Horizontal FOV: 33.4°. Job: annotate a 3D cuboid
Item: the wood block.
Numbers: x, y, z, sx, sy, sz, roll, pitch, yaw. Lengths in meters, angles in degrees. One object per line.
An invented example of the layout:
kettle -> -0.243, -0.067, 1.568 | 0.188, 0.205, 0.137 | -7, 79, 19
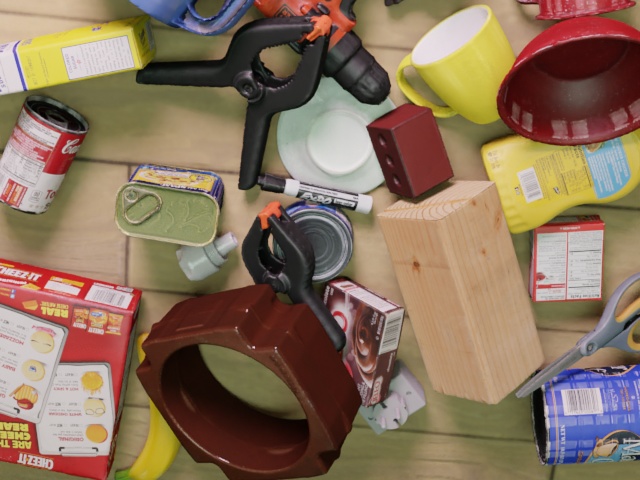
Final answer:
wood block -> 0.145, 0.052, 1.083 | 0.090, 0.091, 0.206 | -32, 113, -34

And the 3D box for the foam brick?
foam brick -> 0.089, -0.089, 1.060 | 0.051, 0.053, 0.078 | -28, 110, -17

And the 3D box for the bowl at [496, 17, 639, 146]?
bowl -> 0.241, -0.153, 0.977 | 0.162, 0.055, 0.162 | 1, 150, 0

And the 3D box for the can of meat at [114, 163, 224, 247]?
can of meat -> -0.149, -0.039, 1.079 | 0.102, 0.084, 0.057 | 9, 111, -2

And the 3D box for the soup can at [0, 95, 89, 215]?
soup can -> -0.285, -0.085, 1.074 | 0.068, 0.068, 0.102 | 28, 109, -9

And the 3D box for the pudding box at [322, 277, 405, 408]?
pudding box -> 0.038, 0.107, 1.127 | 0.090, 0.039, 0.113 | 27, 113, 37

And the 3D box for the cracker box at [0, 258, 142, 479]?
cracker box -> -0.291, 0.141, 1.157 | 0.164, 0.072, 0.214 | 12, 111, -2

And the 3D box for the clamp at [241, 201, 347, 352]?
clamp -> -0.047, 0.043, 1.096 | 0.120, 0.039, 0.171 | -6, 114, 24

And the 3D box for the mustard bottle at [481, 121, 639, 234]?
mustard bottle -> 0.264, -0.080, 1.064 | 0.192, 0.058, 0.096 | -19, 102, 9

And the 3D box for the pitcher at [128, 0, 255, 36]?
pitcher -> -0.099, -0.313, 0.954 | 0.149, 0.145, 0.243 | 31, 107, -40

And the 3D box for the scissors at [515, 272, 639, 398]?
scissors -> 0.293, 0.119, 1.119 | 0.201, 0.016, 0.096 | -46, 118, -10

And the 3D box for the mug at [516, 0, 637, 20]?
mug -> 0.231, -0.252, 0.993 | 0.117, 0.093, 0.081 | 0, 108, 33

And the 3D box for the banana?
banana -> -0.185, 0.199, 1.193 | 0.069, 0.037, 0.198 | 12, 110, -4

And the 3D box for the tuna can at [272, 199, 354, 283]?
tuna can -> -0.007, 0.001, 1.116 | 0.086, 0.033, 0.086 | 1, 110, 1

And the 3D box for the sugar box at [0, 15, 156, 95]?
sugar box -> -0.252, -0.176, 1.026 | 0.176, 0.093, 0.048 | -8, 109, 4

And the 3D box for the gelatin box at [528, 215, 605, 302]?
gelatin box -> 0.257, 0.020, 1.118 | 0.073, 0.030, 0.089 | -3, 110, 1

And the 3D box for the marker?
marker -> -0.006, -0.048, 1.091 | 0.121, 0.020, 0.020 | 12, 110, -13

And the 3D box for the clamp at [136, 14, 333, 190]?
clamp -> -0.074, -0.157, 1.029 | 0.164, 0.036, 0.210 | 40, 129, -11

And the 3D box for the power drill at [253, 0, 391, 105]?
power drill -> 0.040, -0.237, 0.992 | 0.184, 0.057, 0.188 | 41, 121, -11

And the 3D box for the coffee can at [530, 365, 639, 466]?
coffee can -> 0.303, 0.186, 1.138 | 0.140, 0.103, 0.103 | -4, 110, 3
